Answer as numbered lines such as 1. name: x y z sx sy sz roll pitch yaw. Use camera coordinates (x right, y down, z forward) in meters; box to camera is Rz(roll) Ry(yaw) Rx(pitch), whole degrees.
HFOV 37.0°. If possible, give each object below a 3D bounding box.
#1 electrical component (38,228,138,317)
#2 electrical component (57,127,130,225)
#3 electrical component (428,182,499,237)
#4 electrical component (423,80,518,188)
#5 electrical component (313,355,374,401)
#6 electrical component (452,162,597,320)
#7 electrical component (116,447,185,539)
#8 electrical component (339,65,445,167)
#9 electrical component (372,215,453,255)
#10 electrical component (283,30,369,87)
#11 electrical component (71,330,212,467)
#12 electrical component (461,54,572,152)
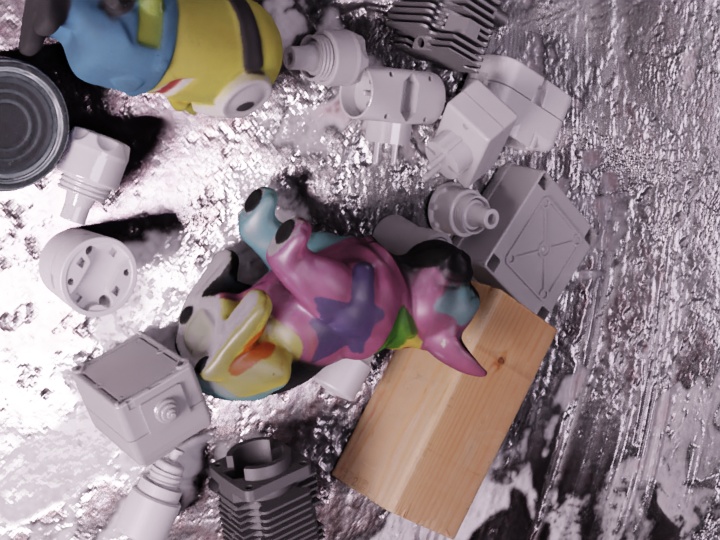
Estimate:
1. electrical component: -0.188 0.000 0.736 0.055 0.047 0.055 -12 109 -36
2. electrical component: -0.184 -0.062 0.725 0.043 0.043 0.062 19 91 -40
3. electrical component: 0.093 -0.049 0.934 0.048 0.062 0.048 -11 109 -36
4. electrical component: 0.080 -0.101 0.892 0.076 0.047 0.083 -41 167 -21
5. electrical component: -0.008 0.073 0.903 0.040 0.040 0.078 37 79 -39
6. electrical component: 0.150 -0.024 0.990 0.109 0.056 0.108 42 76 -38
7. electrical component: -0.154 0.172 0.816 0.040 0.040 0.078 26 86 -40
8. electrical component: 0.024 -0.123 0.871 0.077 0.043 0.079 -2 104 -38
9. electrical component: 0.046 -0.020 0.903 0.044 0.065 0.044 -11 109 -36
10. electrical component: -0.028 -0.161 0.820 0.062 0.043 0.043 -8 107 -36
11. electrical component: -0.150 0.094 0.760 0.062 0.096 0.061 -30 120 -27
12. electrical component: 0.134 -0.143 0.945 0.095 0.054 0.059 23 88 -40
